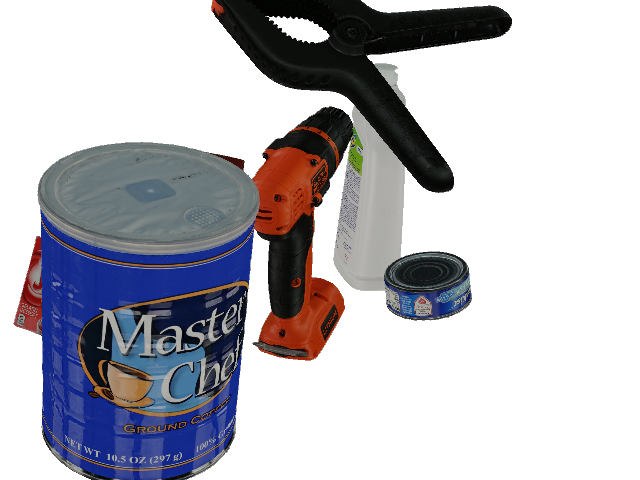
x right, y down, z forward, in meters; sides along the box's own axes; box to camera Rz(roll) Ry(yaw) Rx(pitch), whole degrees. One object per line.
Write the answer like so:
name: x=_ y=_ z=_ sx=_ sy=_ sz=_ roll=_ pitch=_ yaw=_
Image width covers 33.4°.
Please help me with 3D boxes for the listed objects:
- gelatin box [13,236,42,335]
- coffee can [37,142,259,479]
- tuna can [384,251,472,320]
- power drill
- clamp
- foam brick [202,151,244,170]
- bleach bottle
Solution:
gelatin box: x=-0.186 y=0.043 z=0.816 sx=0.089 sy=0.073 sz=0.030 roll=18 pitch=4 yaw=25
coffee can: x=-0.087 y=0.035 z=0.532 sx=0.102 sy=0.140 sz=0.103 roll=6 pitch=29 yaw=-3
tuna can: x=0.106 y=0.044 z=1.058 sx=0.086 sy=0.034 sz=0.086 roll=-7 pitch=25 yaw=3
power drill: x=-0.014 y=-0.006 z=0.923 sx=0.057 sy=0.188 sz=0.184 roll=9 pitch=32 yaw=20
clamp: x=0.021 y=-0.124 z=0.734 sx=0.210 sy=0.164 sz=0.036 roll=16 pitch=-31 yaw=-2
foam brick: x=-0.123 y=-0.058 z=1.107 sx=0.078 sy=0.051 sz=0.053 roll=11 pitch=32 yaw=5
bleach bottle: x=0.064 y=-0.075 z=1.226 sx=0.068 sy=0.251 sz=0.103 roll=-3 pitch=24 yaw=-18
